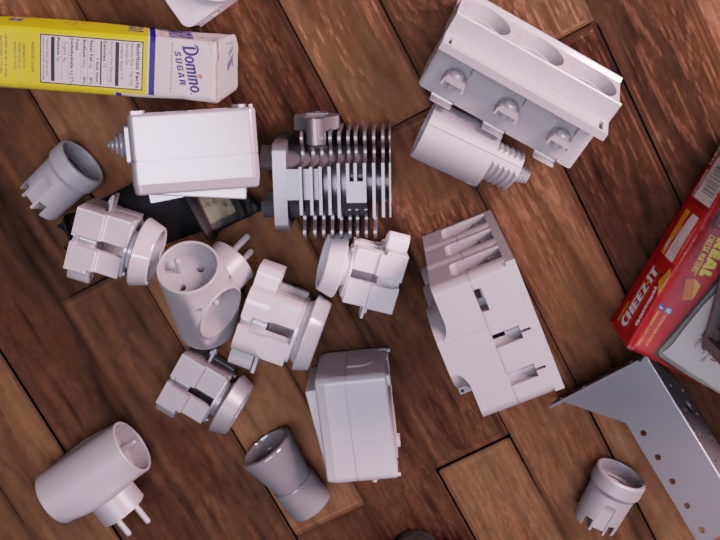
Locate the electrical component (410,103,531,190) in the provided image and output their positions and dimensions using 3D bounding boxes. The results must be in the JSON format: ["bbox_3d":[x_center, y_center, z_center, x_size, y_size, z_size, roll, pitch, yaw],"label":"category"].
[{"bbox_3d":[0.080,-0.081,0.746,0.081,0.043,0.043,25,104,-5],"label":"electrical component"}]

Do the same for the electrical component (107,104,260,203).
[{"bbox_3d":[-0.117,-0.076,0.711,0.096,0.062,0.061,-5,100,-10],"label":"electrical component"}]

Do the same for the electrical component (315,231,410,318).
[{"bbox_3d":[0.000,0.000,0.769,0.055,0.048,0.066,14,105,-10],"label":"electrical component"}]

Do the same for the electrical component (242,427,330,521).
[{"bbox_3d":[-0.053,0.157,0.815,0.044,0.044,0.065,-33,106,10],"label":"electrical component"}]

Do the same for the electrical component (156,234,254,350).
[{"bbox_3d":[-0.103,0.007,0.765,0.044,0.077,0.079,32,64,22],"label":"electrical component"}]

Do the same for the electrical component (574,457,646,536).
[{"bbox_3d":[0.187,0.172,0.811,0.040,0.040,0.046,22,110,-4],"label":"electrical component"}]

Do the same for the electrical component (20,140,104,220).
[{"bbox_3d":[-0.212,-0.063,0.763,0.046,0.040,0.040,-39,100,16],"label":"electrical component"}]

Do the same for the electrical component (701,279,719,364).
[{"bbox_3d":[0.284,-0.003,0.674,0.089,0.061,0.150,9,105,-2],"label":"electrical component"}]

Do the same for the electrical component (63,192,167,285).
[{"bbox_3d":[-0.165,-0.017,0.732,0.055,0.048,0.066,17,104,0],"label":"electrical component"}]

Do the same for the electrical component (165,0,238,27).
[{"bbox_3d":[-0.117,-0.245,0.699,0.089,0.061,0.150,-33,101,10],"label":"electrical component"}]

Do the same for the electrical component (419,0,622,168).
[{"bbox_3d":[0.106,-0.125,0.722,0.121,0.078,0.063,28,125,-5],"label":"electrical component"}]

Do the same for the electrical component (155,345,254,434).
[{"bbox_3d":[-0.112,0.089,0.796,0.055,0.048,0.066,31,103,2],"label":"electrical component"}]

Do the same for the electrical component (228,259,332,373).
[{"bbox_3d":[-0.056,0.039,0.775,0.057,0.058,0.078,20,104,0],"label":"electrical component"}]

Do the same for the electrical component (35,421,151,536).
[{"bbox_3d":[-0.192,0.167,0.819,0.077,0.044,0.079,-34,101,10],"label":"electrical component"}]

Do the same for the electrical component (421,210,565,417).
[{"bbox_3d":[0.081,0.025,0.718,0.062,0.150,0.089,-22,103,7],"label":"electrical component"}]

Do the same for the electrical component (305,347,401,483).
[{"bbox_3d":[-0.004,0.112,0.790,0.061,0.061,0.096,-6,104,3],"label":"electrical component"}]
